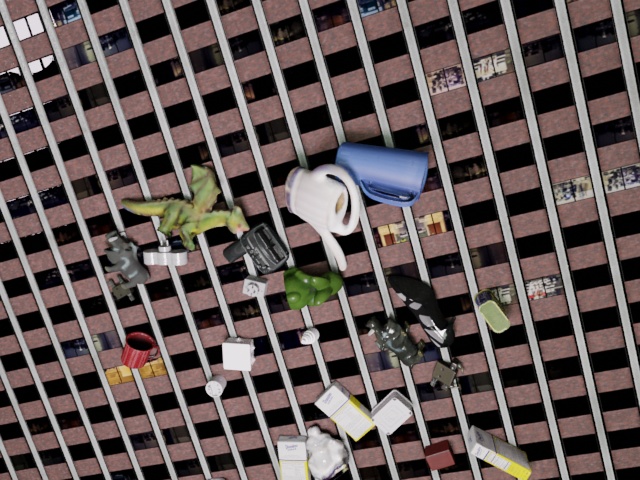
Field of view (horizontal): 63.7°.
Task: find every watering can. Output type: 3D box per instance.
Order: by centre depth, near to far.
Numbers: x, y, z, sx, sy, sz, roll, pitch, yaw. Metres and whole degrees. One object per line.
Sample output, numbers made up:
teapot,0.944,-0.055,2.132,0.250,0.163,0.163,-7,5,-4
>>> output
watering can,0.004,-0.072,1.435,0.226,0.106,0.339,26,135,23

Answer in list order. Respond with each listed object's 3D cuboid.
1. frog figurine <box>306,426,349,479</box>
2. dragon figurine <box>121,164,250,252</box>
frog figurine,0.012,0.668,1.618,0.135,0.122,0.162,-52,54,24
dragon figurine,-0.392,-0.111,1.526,0.413,0.121,0.243,30,87,15
